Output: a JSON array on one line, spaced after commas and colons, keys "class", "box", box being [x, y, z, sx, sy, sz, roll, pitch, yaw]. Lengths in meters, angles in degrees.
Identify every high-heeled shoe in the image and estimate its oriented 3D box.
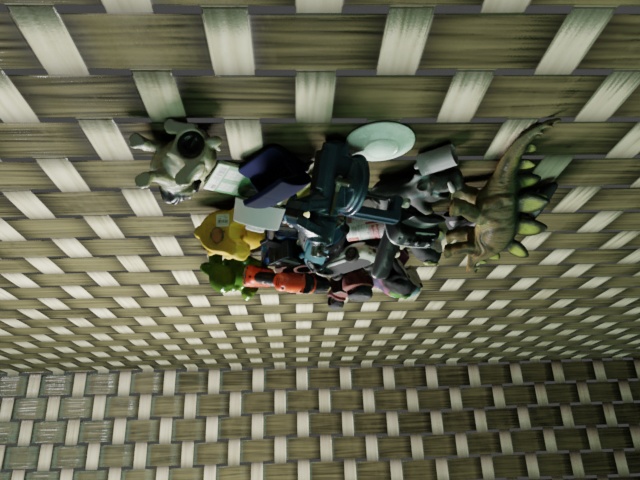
[{"class": "high-heeled shoe", "box": [0.405, -0.081, 1.229, 0.145, 0.086, 0.248, 34, 130, -6]}]

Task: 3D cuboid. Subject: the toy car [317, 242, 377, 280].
[{"class": "toy car", "box": [0.063, 0.054, 1.350, 0.073, 0.056, 0.202, 23, 150, -35]}]

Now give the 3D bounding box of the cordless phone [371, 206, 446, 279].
[{"class": "cordless phone", "box": [0.196, 0.011, 1.236, 0.146, 0.184, 0.089, 4, -159, -37]}]

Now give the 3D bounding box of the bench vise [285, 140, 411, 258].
[{"class": "bench vise", "box": [0.063, -0.066, 1.018, 0.240, 0.223, 0.129, 9, 172, -24]}]

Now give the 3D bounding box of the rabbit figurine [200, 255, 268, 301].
[{"class": "rabbit figurine", "box": [-0.240, 0.083, 1.435, 0.121, 0.159, 0.170, -56, 168, 16]}]

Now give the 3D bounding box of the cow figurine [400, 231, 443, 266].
[{"class": "cow figurine", "box": [0.248, 0.009, 1.352, 0.068, 0.098, 0.167, -14, 155, 40]}]

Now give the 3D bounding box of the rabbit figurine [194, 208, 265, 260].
[{"class": "rabbit figurine", "box": [-0.203, -0.005, 1.272, 0.162, 0.122, 0.173, -12, 174, 28]}]

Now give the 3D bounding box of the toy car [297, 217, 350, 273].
[{"class": "toy car", "box": [-0.003, -0.004, 1.246, 0.109, 0.103, 0.161, -41, 162, -27]}]

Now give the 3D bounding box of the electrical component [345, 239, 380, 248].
[{"class": "electrical component", "box": [0.096, 0.010, 1.392, 0.115, 0.058, 0.134, 15, 151, -31]}]

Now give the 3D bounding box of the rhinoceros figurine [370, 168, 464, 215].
[{"class": "rhinoceros figurine", "box": [0.201, -0.109, 1.117, 0.190, 0.073, 0.112, -9, 145, 19]}]

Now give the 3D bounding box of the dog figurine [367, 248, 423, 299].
[{"class": "dog figurine", "box": [0.156, 0.110, 1.494, 0.219, 0.191, 0.108, -36, 149, 28]}]

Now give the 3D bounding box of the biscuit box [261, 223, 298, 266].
[{"class": "biscuit box", "box": [-0.105, 0.007, 1.363, 0.063, 0.059, 0.202, 4, 156, -15]}]

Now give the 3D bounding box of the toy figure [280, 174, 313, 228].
[{"class": "toy figure", "box": [-0.015, -0.074, 1.145, 0.082, 0.089, 0.180, -2, 159, -43]}]

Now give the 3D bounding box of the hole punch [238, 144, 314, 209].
[{"class": "hole punch", "box": [-0.085, -0.109, 1.046, 0.142, 0.092, 0.115, -31, 145, 30]}]

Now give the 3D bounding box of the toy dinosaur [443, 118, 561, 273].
[{"class": "toy dinosaur", "box": [0.373, -0.066, 1.132, 0.199, 0.105, 0.470, 7, 142, 10]}]

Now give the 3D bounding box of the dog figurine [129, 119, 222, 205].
[{"class": "dog figurine", "box": [-0.242, -0.136, 1.001, 0.172, 0.121, 0.190, -3, 171, 9]}]

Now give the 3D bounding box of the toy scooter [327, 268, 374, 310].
[{"class": "toy scooter", "box": [0.076, 0.105, 1.439, 0.075, 0.135, 0.184, 14, 155, -29]}]

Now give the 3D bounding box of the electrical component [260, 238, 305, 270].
[{"class": "electrical component", "box": [-0.088, 0.031, 1.285, 0.075, 0.048, 0.119, -22, 153, 36]}]

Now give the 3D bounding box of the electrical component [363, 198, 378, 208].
[{"class": "electrical component", "box": [0.096, -0.085, 1.215, 0.063, 0.021, 0.094, -19, 152, 35]}]

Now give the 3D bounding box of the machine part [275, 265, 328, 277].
[{"class": "machine part", "box": [-0.043, 0.069, 1.520, 0.179, 0.056, 0.179, -2, 156, -1]}]
